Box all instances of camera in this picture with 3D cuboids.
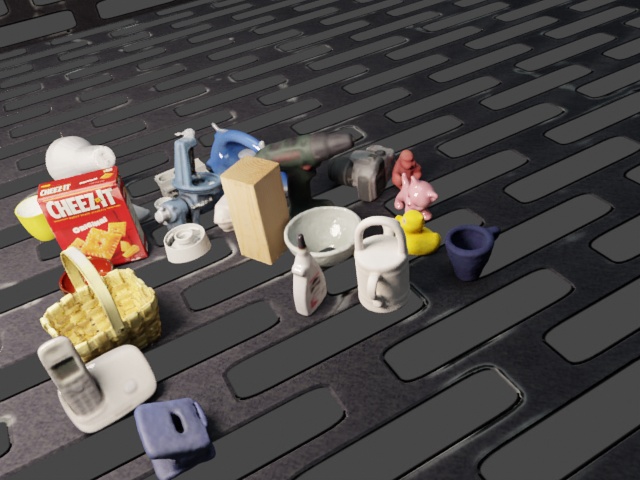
[{"bbox_3d":[0.098,-0.179,1.395,0.136,0.101,0.143,14,44,26],"label":"camera"}]

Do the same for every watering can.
[{"bbox_3d":[0.114,0.029,1.063,0.101,0.194,0.172,-9,39,1],"label":"watering can"}]

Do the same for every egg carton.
[{"bbox_3d":[-0.180,-0.080,1.351,0.107,0.069,0.150,8,42,19],"label":"egg carton"}]

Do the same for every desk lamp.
[{"bbox_3d":[-0.534,-0.141,1.378,0.202,0.214,0.118,16,45,28],"label":"desk lamp"}]

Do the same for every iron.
[{"bbox_3d":[-0.178,-0.214,1.458,0.257,0.142,0.119,20,47,30],"label":"iron"}]

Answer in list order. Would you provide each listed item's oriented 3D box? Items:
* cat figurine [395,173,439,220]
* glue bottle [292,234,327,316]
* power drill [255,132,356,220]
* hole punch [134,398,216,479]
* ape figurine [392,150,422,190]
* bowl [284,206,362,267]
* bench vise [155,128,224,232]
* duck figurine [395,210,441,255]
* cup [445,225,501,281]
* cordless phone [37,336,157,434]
[{"bbox_3d":[0.211,-0.101,1.265,0.067,0.118,0.127,-17,40,-10],"label":"cat figurine"},{"bbox_3d":[-0.026,0.059,1.070,0.037,0.173,0.078,13,44,25],"label":"glue bottle"},{"bbox_3d":[-0.026,-0.146,1.292,0.229,0.209,0.075,0,40,10],"label":"power drill"},{"bbox_3d":[-0.223,0.295,0.884,0.101,0.091,0.108,-23,41,-17],"label":"hole punch"},{"bbox_3d":[0.207,-0.172,1.373,0.078,0.092,0.076,-14,39,-6],"label":"ape figurine"},{"bbox_3d":[0.011,0.004,1.208,0.167,0.075,0.167,-5,39,4],"label":"bowl"},{"bbox_3d":[-0.298,-0.129,1.313,0.121,0.220,0.207,1,40,12],"label":"bench vise"},{"bbox_3d":[0.201,-0.021,1.195,0.104,0.086,0.078,15,45,27],"label":"duck figurine"},{"bbox_3d":[0.298,0.026,1.111,0.118,0.095,0.091,-23,41,-17],"label":"cup"},{"bbox_3d":[-0.363,0.212,0.936,0.148,0.185,0.093,-32,44,-26],"label":"cordless phone"}]
